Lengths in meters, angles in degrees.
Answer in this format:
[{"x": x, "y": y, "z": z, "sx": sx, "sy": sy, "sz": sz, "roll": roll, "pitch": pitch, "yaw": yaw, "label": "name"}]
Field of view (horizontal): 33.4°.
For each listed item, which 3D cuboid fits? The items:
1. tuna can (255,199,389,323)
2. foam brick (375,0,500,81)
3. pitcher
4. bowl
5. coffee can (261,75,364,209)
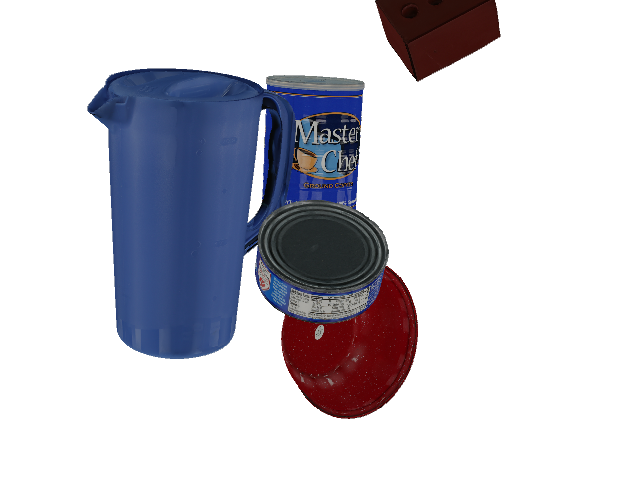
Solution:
[{"x": 0.000, "y": 0.014, "z": 0.701, "sx": 0.086, "sy": 0.034, "sz": 0.086, "roll": 5, "pitch": 43, "yaw": -5, "label": "tuna can"}, {"x": 0.092, "y": -0.171, "z": 0.822, "sx": 0.078, "sy": 0.053, "sz": 0.051, "roll": -29, "pitch": -32, "yaw": -1, "label": "foam brick"}, {"x": -0.113, "y": -0.026, "z": 0.941, "sx": 0.149, "sy": 0.243, "sz": 0.145, "roll": 9, "pitch": 20, "yaw": 11, "label": "pitcher"}, {"x": 0.014, "y": 0.092, "z": 1.044, "sx": 0.162, "sy": 0.162, "sz": 0.055, "roll": 0, "pitch": -11, "yaw": 40, "label": "bowl"}, {"x": -0.009, "y": -0.099, "z": 1.123, "sx": 0.103, "sy": 0.140, "sz": 0.103, "roll": 3, "pitch": 13, "yaw": -1, "label": "coffee can"}]
